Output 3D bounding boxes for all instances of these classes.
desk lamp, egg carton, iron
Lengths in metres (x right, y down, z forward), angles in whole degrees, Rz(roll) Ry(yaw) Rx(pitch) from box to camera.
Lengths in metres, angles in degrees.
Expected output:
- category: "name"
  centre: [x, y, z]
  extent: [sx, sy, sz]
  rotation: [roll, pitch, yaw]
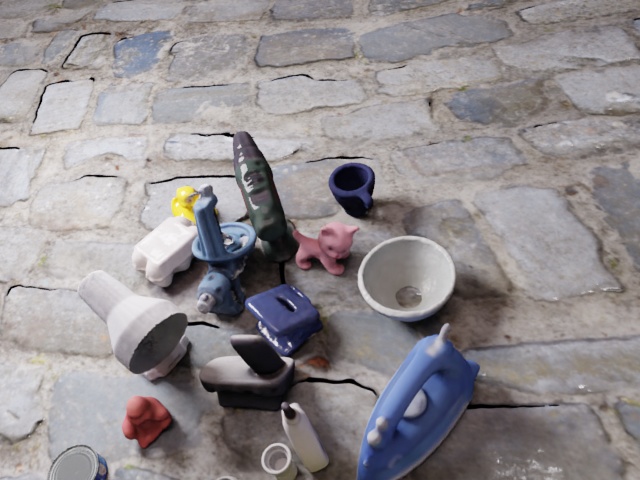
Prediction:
- category: "desk lamp"
  centre: [-0.303, 0.148, 0.953]
  extent: [0.202, 0.214, 0.118]
  rotation: [28, 63, 31]
- category: "egg carton"
  centre: [-0.299, 0.020, 1.150]
  extent: [0.107, 0.069, 0.150]
  rotation: [30, 64, 32]
- category: "iron"
  centre: [0.125, 0.239, 0.823]
  extent: [0.118, 0.142, 0.259]
  rotation: [27, 62, 30]

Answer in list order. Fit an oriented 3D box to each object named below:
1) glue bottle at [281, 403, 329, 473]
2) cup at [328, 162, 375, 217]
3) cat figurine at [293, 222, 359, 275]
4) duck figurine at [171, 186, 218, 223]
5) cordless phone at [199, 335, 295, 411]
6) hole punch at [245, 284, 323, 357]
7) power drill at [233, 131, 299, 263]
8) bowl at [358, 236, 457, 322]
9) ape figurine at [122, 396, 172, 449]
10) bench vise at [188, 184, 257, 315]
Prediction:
- category: "glue bottle"
  centre: [-0.030, 0.269, 0.816]
  extent: [0.037, 0.173, 0.078]
  rotation: [-26, 50, -7]
- category: "cup"
  centre: [0.075, -0.083, 1.126]
  extent: [0.092, 0.095, 0.117]
  rotation: [-29, 51, -10]
- category: "cat figurine"
  centre: [0.010, 0.004, 1.057]
  extent: [0.127, 0.118, 0.067]
  rotation: [7, 54, 19]
- category: "duck figurine"
  centre: [-0.276, -0.079, 1.214]
  extent: [0.104, 0.086, 0.077]
  rotation: [15, 57, 24]
- category: "cordless phone"
  centre: [-0.126, 0.189, 0.896]
  extent: [0.147, 0.185, 0.094]
  rotation: [-4, 51, 11]
- category: "hole punch"
  centre: [-0.062, 0.126, 0.993]
  extent: [0.101, 0.091, 0.108]
  rotation: [-40, 54, -18]
- category: "power drill"
  centre: [-0.105, -0.066, 1.081]
  extent: [0.075, 0.209, 0.229]
  rotation: [-20, 50, -3]
- category: "bowl"
  centre: [0.152, 0.078, 0.990]
  extent: [0.167, 0.075, 0.167]
  rotation: [-7, 51, 8]
- category: "ape figurine"
  centre: [-0.284, 0.281, 0.920]
  extent: [0.077, 0.092, 0.076]
  rotation: [-9, 50, 7]
- category: "bench vise"
  centre: [-0.174, 0.020, 1.022]
  extent: [0.121, 0.220, 0.207]
  rotation: [-13, 50, 3]
